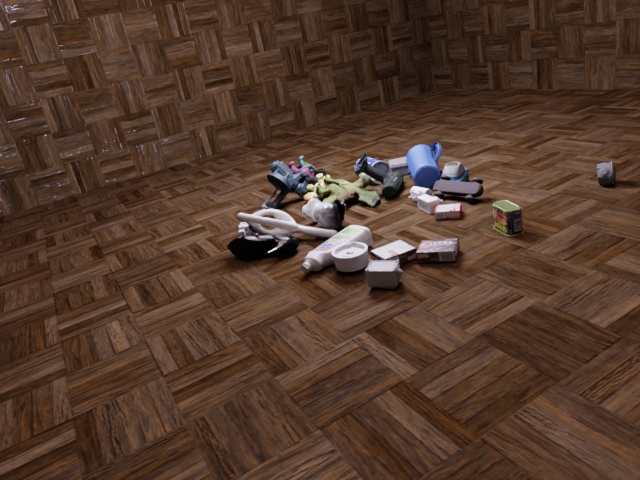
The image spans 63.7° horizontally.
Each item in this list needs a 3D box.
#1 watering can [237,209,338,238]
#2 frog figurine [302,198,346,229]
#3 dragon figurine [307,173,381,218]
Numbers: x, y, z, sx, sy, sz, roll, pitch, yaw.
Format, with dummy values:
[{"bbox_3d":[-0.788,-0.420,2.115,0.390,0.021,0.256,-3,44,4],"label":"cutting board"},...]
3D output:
[{"bbox_3d":[-0.125,-0.048,1.822,0.347,0.104,0.224,11,0,-14],"label":"watering can"},{"bbox_3d":[0.006,-0.094,1.859,0.159,0.122,0.138,-6,8,22],"label":"frog figurine"},{"bbox_3d":[0.119,-0.175,2.049,0.243,0.119,0.419,5,35,18],"label":"dragon figurine"}]
